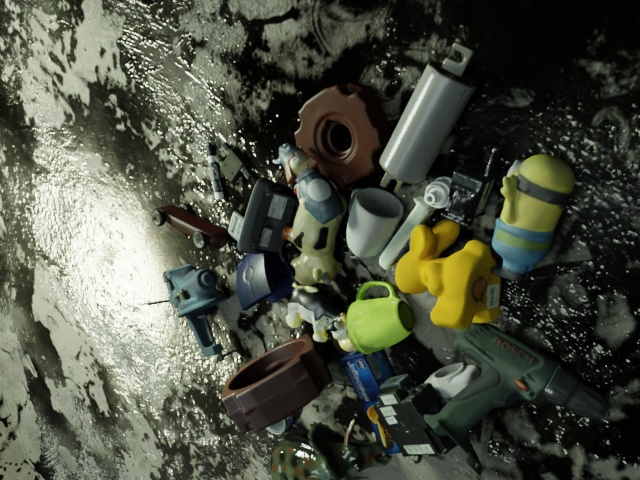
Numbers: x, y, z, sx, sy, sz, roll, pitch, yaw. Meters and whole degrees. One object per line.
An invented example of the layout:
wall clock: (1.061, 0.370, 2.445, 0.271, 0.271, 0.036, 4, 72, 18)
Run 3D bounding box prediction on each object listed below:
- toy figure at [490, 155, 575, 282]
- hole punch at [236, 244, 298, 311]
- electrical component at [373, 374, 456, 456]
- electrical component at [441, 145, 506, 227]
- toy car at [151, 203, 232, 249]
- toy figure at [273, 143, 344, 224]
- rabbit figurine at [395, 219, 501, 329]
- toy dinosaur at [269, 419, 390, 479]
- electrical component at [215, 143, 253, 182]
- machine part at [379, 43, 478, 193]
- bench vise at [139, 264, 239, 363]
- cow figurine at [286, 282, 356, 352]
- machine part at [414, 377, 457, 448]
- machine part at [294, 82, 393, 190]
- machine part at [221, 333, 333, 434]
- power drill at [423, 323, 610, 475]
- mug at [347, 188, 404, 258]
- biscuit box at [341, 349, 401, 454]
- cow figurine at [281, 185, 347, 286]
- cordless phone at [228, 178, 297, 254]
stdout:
toy figure: (0.293, -0.030, 0.747, 0.089, 0.082, 0.180, 11, 108, 20)
hole punch: (-0.119, 0.074, 1.091, 0.142, 0.092, 0.116, -35, 80, 43)
electrical component: (0.158, 0.297, 0.916, 0.115, 0.058, 0.134, -32, 87, 52)
electrical component: (0.225, -0.084, 0.781, 0.048, 0.075, 0.119, 26, 124, 28)
toy car: (-0.282, -0.029, 1.174, 0.202, 0.089, 0.053, 23, 120, 29)
toy figure: (-0.018, -0.100, 0.894, 0.154, 0.064, 0.058, 56, 140, 5)
rabbit figurine: (0.182, 0.051, 0.841, 0.173, 0.122, 0.162, 7, 108, 55)
toy dinosaur: (-0.036, 0.486, 1.162, 0.405, 0.131, 0.192, -22, 79, 44)
electrical component: (-0.176, -0.150, 1.094, 0.094, 0.021, 0.063, 49, 128, 12)
machine part: (0.158, -0.171, 0.800, 0.079, 0.079, 0.243, 39, 124, 20)
bench vise: (-0.281, 0.167, 1.226, 0.224, 0.129, 0.240, -27, 83, 40)
cow figurine: (0.013, 0.140, 1.019, 0.168, 0.068, 0.098, 22, 123, 30)
machine part: (0.201, 0.316, 0.966, 0.139, 0.039, 0.084, 54, 134, 7)
machine part: (0.037, -0.173, 0.904, 0.180, 0.056, 0.179, 13, 112, 33)
machine part: (-0.082, 0.274, 1.039, 0.087, 0.201, 0.201, 60, 175, -4)
power drill: (0.275, 0.246, 0.803, 0.232, 0.086, 0.207, 40, 90, 25)
mug: (0.078, -0.030, 0.912, 0.110, 0.081, 0.107, 49, 137, 35)
biscuit box: (0.116, 0.294, 1.007, 0.063, 0.059, 0.202, -26, 89, 40)
cow figurine: (-0.002, -0.003, 0.979, 0.127, 0.085, 0.194, 30, 117, 27)
cordless phone: (-0.131, -0.054, 1.062, 0.184, 0.088, 0.146, 28, 103, 61)
